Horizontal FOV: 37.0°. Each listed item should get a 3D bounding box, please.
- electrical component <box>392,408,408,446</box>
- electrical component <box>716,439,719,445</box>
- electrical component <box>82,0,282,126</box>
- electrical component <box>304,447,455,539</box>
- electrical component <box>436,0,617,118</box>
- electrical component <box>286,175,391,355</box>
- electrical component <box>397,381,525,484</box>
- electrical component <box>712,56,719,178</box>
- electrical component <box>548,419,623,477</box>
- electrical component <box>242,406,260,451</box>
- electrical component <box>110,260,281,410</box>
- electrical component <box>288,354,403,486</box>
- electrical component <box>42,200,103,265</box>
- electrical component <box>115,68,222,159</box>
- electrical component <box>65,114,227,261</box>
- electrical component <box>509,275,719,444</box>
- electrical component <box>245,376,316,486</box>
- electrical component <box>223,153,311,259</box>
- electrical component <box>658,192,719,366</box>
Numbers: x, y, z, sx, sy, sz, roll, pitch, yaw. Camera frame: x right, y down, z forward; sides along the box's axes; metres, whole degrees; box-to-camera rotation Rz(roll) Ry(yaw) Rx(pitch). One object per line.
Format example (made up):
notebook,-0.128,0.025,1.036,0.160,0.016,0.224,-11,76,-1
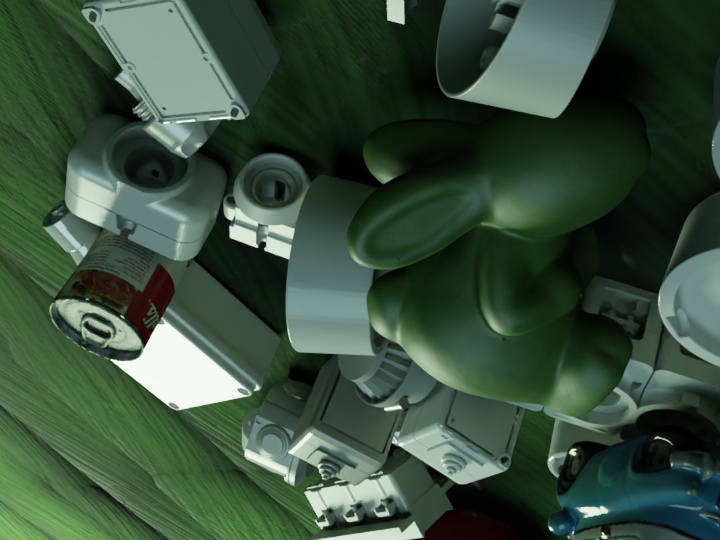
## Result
electrical component,0.053,0.129,0.845,0.061,0.035,0.035,24,146,-5
electrical component,0.242,0.147,0.746,0.056,0.050,0.089,5,141,26
electrical component,-0.086,-0.122,0.565,0.062,0.061,0.096,0,139,30
electrical component,0.012,0.197,0.928,0.121,0.079,0.063,-23,97,46
electrical component,0.072,-0.115,0.456,0.064,0.099,0.099,17,145,-2
electrical component,0.000,0.000,0.644,0.060,0.108,0.108,8,143,11
electrical component,0.070,0.102,0.745,0.062,0.096,0.061,35,144,-17
electrical component,0.209,-0.062,0.476,0.108,0.060,0.108,15,144,11
electrical component,0.163,0.123,0.763,0.055,0.047,0.055,15,145,11
electrical component,-0.084,0.151,0.947,0.040,0.040,0.078,19,145,7
electrical component,-0.137,0.051,0.831,0.109,0.056,0.109,-16,129,43
electrical component,-0.007,0.111,0.801,0.062,0.096,0.061,29,144,-8
electrical component,-0.198,-0.023,0.782,0.044,0.044,0.065,-11,129,39
electrical component,-0.113,-0.099,0.628,0.062,0.043,0.043,39,143,-20
electrical component,-0.137,-0.056,0.690,0.095,0.053,0.059,25,145,-2
electrical component,0.151,0.058,0.669,0.150,0.061,0.089,18,145,8
electrical component,-0.053,0.129,0.867,0.051,0.080,0.080,22,146,11
electrical component,-0.054,-0.041,0.671,0.066,0.048,0.055,20,153,5
electrical component,0.215,0.001,0.558,0.108,0.060,0.108,15,145,11
